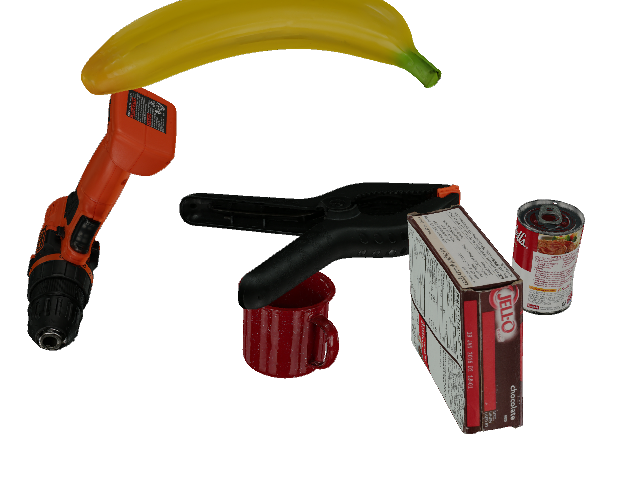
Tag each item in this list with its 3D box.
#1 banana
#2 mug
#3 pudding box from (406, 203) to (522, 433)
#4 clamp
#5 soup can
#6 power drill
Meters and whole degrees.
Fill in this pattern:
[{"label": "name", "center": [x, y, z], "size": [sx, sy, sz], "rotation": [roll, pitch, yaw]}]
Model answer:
[{"label": "banana", "center": [-0.033, -0.114, 0.593], "size": [0.197, 0.069, 0.037], "rotation": [-4, -44, -10]}, {"label": "mug", "center": [-0.026, 0.084, 1.030], "size": [0.117, 0.081, 0.093], "rotation": [26, 34, 38]}, {"label": "pudding box", "center": [0.081, 0.041, 0.606], "size": [0.039, 0.090, 0.113], "rotation": [-8, 24, -10]}, {"label": "clamp", "center": [0.004, -0.014, 0.796], "size": [0.209, 0.036, 0.165], "rotation": [-14, 30, -24]}, {"label": "soup can", "center": [0.234, 0.018, 1.107], "size": [0.068, 0.102, 0.068], "rotation": [0, 32, 0]}, {"label": "power drill", "center": [-0.184, -0.023, 0.869], "size": [0.057, 0.188, 0.184], "rotation": [24, 29, -24]}]
